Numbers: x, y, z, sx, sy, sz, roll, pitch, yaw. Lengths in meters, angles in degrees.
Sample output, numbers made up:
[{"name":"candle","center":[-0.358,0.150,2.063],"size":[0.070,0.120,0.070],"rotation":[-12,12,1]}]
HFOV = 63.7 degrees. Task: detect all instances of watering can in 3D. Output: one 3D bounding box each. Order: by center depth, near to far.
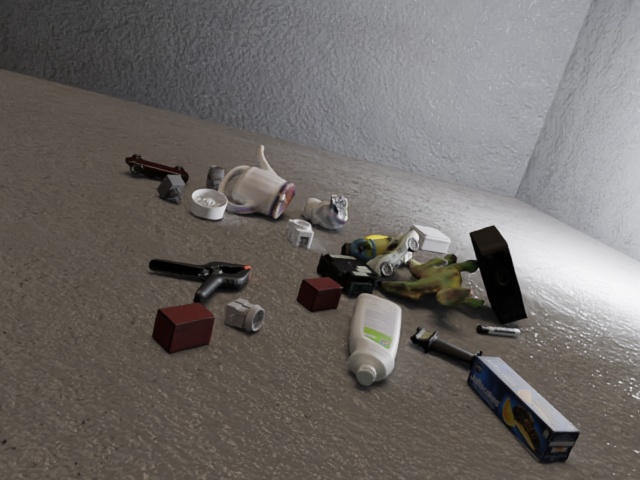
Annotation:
[{"name":"watering can","center":[-0.182,-0.186,1.653],"size":[0.225,0.101,0.355],"rotation":[23,44,5]}]

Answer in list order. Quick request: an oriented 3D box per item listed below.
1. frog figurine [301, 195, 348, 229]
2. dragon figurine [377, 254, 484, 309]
[{"name":"frog figurine","center":[0.005,-0.085,1.682],"size":[0.158,0.122,0.139],"rotation":[-16,10,28]},{"name":"dragon figurine","center":[0.259,0.100,1.317],"size":[0.243,0.122,0.411],"rotation":[1,6,-27]}]
